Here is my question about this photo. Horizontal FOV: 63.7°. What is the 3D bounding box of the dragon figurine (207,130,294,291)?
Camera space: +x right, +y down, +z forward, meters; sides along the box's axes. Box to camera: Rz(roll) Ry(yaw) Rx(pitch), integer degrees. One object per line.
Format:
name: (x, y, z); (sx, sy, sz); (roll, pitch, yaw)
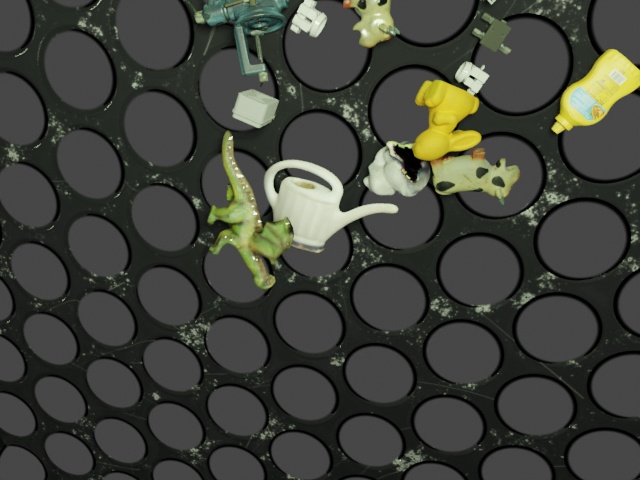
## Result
dragon figurine: (-0.159, -0.050, 1.285); (0.244, 0.402, 0.124); (19, 29, 27)

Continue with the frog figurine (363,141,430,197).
frog figurine: (0.183, -0.157, 1.231); (0.124, 0.138, 0.156); (-42, -5, -30)

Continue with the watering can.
watering can: (0.004, -0.065, 1.282); (0.349, 0.220, 0.105); (24, 26, 14)
